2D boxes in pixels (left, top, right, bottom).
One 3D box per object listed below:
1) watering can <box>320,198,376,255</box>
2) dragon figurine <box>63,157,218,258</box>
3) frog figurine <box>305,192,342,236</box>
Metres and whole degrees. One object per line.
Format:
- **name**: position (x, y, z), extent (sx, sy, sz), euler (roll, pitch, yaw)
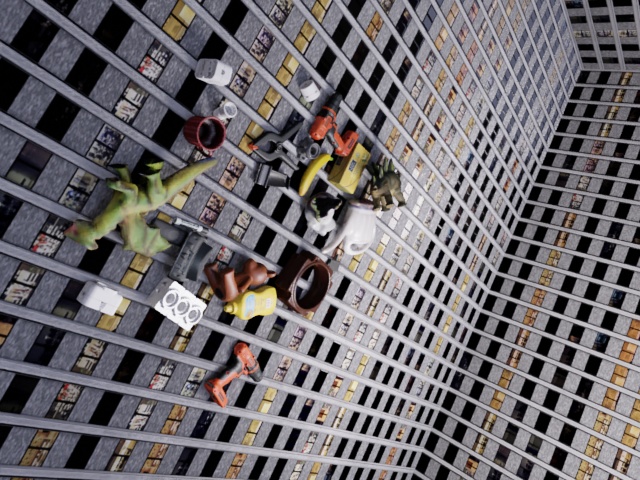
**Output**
- **watering can**: position (0.126, -0.049, 1.942), extent (0.348, 0.104, 0.223), euler (-3, 105, -55)
- **dragon figurine**: position (-0.437, -0.077, 1.323), extent (0.413, 0.123, 0.239), euler (-14, 116, -38)
- **frog figurine**: position (0.006, -0.092, 1.835), extent (0.156, 0.123, 0.140), euler (103, 13, -67)
